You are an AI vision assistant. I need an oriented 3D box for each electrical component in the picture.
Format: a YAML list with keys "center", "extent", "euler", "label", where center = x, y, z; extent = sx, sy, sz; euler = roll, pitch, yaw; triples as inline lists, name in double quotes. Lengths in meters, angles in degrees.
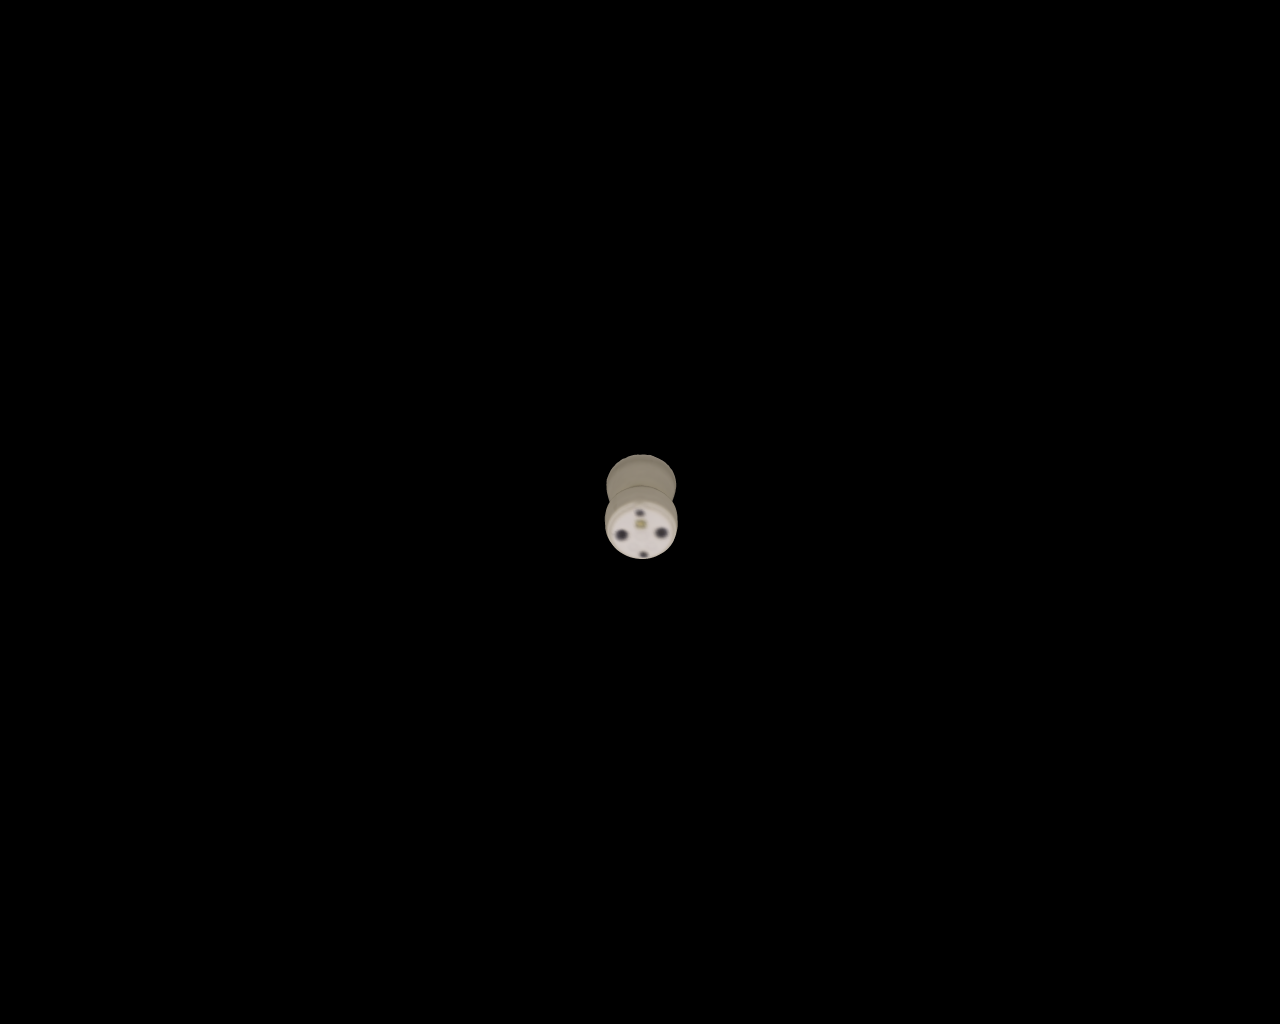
- center: [0.001, -0.003, 0.650]
  extent: [0.045, 0.044, 0.055]
  euler: [0, 35, 0]
  label: "electrical component"
